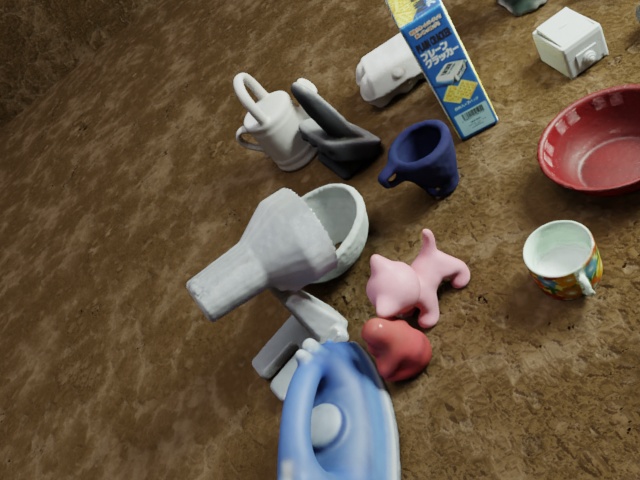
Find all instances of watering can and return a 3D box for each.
[{"bbox_3d":[-0.082,-0.228,1.036,0.173,0.195,0.100,-39,39,5],"label":"watering can"}]

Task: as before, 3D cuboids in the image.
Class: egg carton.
[{"bbox_3d":[0.135,-0.307,1.022,0.150,0.070,0.107,-30,40,16],"label":"egg carton"}]

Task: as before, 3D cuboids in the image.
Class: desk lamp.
[{"bbox_3d":[-0.051,0.069,0.721,0.203,0.214,0.117,-48,39,-6],"label":"desk lamp"}]

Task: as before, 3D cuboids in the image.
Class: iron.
[{"bbox_3d":[0.003,0.195,0.616,0.118,0.142,0.258,-21,43,25],"label":"iron"}]

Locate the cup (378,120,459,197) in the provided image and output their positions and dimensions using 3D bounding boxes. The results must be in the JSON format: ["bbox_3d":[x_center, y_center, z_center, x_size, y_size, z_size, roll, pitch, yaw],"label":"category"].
[{"bbox_3d":[0.144,-0.096,0.800,0.118,0.095,0.091,-40,39,4],"label":"cup"}]

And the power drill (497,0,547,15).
[{"bbox_3d":[0.299,-0.484,0.933,0.075,0.209,0.229,-34,39,12],"label":"power drill"}]

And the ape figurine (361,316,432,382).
[{"bbox_3d":[0.080,0.118,0.660,0.075,0.092,0.078,-1,55,40],"label":"ape figurine"}]

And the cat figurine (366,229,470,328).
[{"bbox_3d":[0.106,0.046,0.684,0.128,0.118,0.067,-52,39,-11],"label":"cat figurine"}]

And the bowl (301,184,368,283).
[{"bbox_3d":[0.008,0.003,0.843,0.167,0.075,0.167,-23,43,23],"label":"bowl"}]

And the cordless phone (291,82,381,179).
[{"bbox_3d":[0.004,-0.202,0.946,0.094,0.186,0.147,-47,39,-4],"label":"cordless phone"}]
